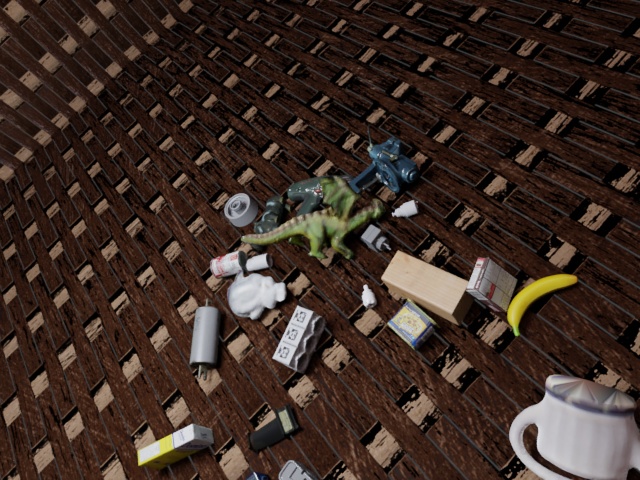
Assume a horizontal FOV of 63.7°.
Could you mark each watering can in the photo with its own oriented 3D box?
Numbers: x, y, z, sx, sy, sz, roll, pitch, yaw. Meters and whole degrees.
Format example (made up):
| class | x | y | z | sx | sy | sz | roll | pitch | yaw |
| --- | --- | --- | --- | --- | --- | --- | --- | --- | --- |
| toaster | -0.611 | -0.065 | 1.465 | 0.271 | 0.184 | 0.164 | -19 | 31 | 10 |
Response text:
| class | x | y | z | sx | sy | sz | roll | pitch | yaw |
| --- | --- | --- | --- | --- | --- | --- | --- | --- | --- |
| watering can | 0.537 | 0.382 | 0.956 | 0.348 | 0.104 | 0.223 | 9 | 99 | 30 |

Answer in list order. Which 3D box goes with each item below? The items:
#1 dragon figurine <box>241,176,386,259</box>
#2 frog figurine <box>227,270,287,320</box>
| class | x | y | z | sx | sy | sz | roll | pitch | yaw |
| --- | --- | --- | --- | --- | --- | --- | --- | --- | --- |
| dragon figurine | 0.004 | -0.072 | 1.422 | 0.124 | 0.410 | 0.238 | 53 | 132 | 54 |
| frog figurine | -0.180 | 0.165 | 1.483 | 0.160 | 0.123 | 0.136 | 11 | 100 | 23 |
